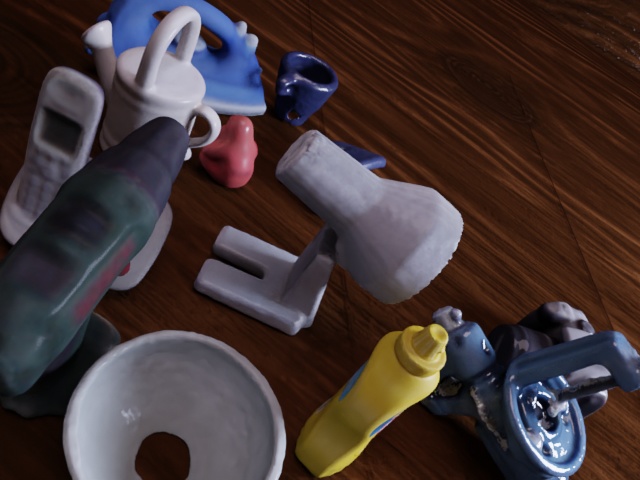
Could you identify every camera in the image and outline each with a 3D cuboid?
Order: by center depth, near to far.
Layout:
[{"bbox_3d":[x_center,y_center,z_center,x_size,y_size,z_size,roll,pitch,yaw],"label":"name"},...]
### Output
[{"bbox_3d":[0.279,0.134,0.711,0.137,0.100,0.143,21,42,-14],"label":"camera"}]

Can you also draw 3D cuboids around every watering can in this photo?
[{"bbox_3d":[-0.189,-0.177,0.646,0.173,0.194,0.101,18,42,-16],"label":"watering can"}]

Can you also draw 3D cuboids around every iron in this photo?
[{"bbox_3d":[-0.175,-0.271,0.788,0.259,0.141,0.118,14,44,-21],"label":"iron"}]

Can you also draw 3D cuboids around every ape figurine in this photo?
[{"bbox_3d":[-0.108,-0.118,0.718,0.078,0.092,0.076,1,49,-32],"label":"ape figurine"}]

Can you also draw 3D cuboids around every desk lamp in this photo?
[{"bbox_3d":[0.005,0.002,0.578,0.203,0.213,0.118,25,41,-9],"label":"desk lamp"}]

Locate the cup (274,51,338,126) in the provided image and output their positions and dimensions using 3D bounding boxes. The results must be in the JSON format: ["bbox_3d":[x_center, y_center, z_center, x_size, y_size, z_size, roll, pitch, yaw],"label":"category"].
[{"bbox_3d":[-0.038,-0.217,0.859,0.091,0.095,0.118,42,41,10],"label":"cup"}]

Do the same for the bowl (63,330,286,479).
[{"bbox_3d":[-0.116,0.160,0.451,0.168,0.074,0.167,18,43,-17],"label":"bowl"}]

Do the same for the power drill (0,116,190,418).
[{"bbox_3d":[-0.181,0.033,0.431,0.076,0.208,0.230,28,41,-6],"label":"power drill"}]

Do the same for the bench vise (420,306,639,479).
[{"bbox_3d":[0.202,0.141,0.563,0.207,0.219,0.122,35,40,2],"label":"bench vise"}]

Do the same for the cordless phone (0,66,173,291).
[{"bbox_3d":[-0.202,-0.052,0.520,0.148,0.185,0.094,25,41,-9],"label":"cordless phone"}]

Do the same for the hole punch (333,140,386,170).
[{"bbox_3d":[0.018,-0.100,0.782,0.109,0.091,0.101,-23,64,-44],"label":"hole punch"}]
